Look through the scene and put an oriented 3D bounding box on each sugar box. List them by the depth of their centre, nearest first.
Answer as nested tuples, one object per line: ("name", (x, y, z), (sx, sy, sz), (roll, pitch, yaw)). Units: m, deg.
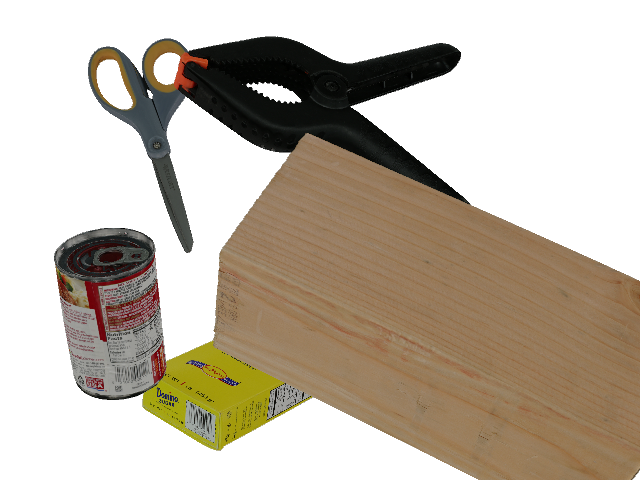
("sugar box", (-0.064, 0.121, 0.960), (0.093, 0.048, 0.175), (23, 31, 32))

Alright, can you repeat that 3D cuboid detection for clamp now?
("clamp", (0.008, -0.084, 0.713), (0.209, 0.164, 0.036), (6, -39, -16))

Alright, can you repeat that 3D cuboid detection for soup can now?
("soup can", (-0.144, 0.052, 0.745), (0.068, 0.102, 0.068), (-1, 29, 0))

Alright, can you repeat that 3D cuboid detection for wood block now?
("wood block", (0.060, 0.043, 0.523), (0.206, 0.090, 0.090), (25, -36, 11))

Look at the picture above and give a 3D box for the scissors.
("scissors", (-0.120, -0.091, 0.876), (0.096, 0.202, 0.016), (-32, -20, -12))
